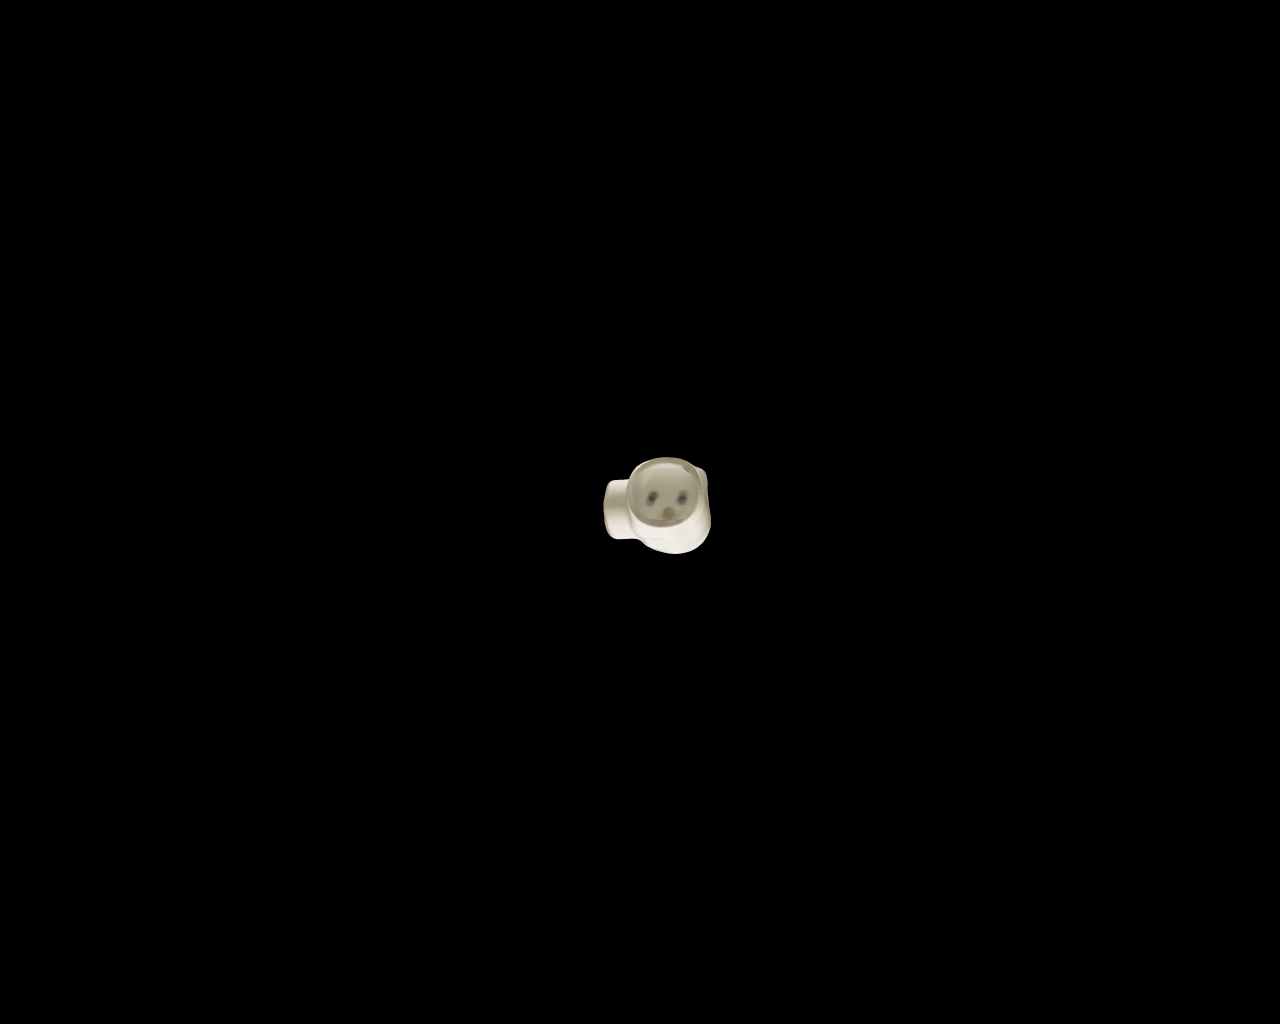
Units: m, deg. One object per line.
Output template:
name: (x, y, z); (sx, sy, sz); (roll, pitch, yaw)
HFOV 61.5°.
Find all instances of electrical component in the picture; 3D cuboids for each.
electrical component: (0.001, -0.003, 0.650); (0.079, 0.043, 0.077); (-2, -14, 7)
